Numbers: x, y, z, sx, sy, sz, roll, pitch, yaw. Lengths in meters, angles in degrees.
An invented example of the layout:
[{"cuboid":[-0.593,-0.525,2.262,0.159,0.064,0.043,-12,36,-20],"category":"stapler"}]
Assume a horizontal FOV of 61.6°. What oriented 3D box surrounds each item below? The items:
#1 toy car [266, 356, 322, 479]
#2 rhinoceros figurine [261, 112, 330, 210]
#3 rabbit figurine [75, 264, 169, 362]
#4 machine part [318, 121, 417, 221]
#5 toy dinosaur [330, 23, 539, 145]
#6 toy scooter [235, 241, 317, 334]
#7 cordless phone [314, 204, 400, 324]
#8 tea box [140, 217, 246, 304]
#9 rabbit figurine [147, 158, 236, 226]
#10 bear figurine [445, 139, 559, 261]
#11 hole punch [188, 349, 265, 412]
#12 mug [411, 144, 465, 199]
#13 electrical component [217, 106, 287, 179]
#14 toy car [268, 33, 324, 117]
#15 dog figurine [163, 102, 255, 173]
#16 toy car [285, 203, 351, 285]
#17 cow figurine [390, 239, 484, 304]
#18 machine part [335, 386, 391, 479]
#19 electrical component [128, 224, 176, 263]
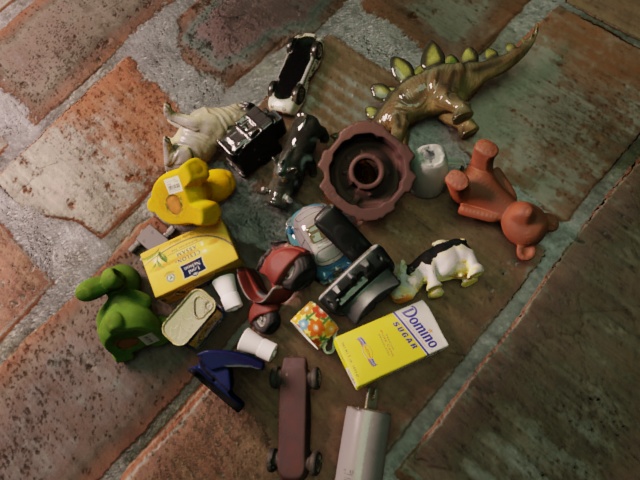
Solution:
[{"cuboid":[-0.042,0.302,0.915,0.089,0.053,0.202,-5,74,16],"category":"toy car"},{"cuboid":[-0.048,-0.150,1.042,0.073,0.112,0.190,25,95,9],"category":"rhinoceros figurine"},{"cuboid":[-0.369,0.114,0.981,0.121,0.159,0.170,-29,55,6],"category":"rabbit figurine"},{"cuboid":[0.085,-0.123,0.978,0.179,0.056,0.179,0,91,3],"category":"machine part"},{"cuboid":[0.237,-0.295,1.065,0.472,0.105,0.198,-20,70,0],"category":"toy dinosaur"},{"cuboid":[-0.092,0.068,0.978,0.135,0.075,0.183,46,111,31],"category":"toy scooter"},{"cuboid":[0.035,0.041,0.928,0.146,0.089,0.184,-43,111,4],"category":"cordless phone"},{"cuboid":[-0.240,0.040,1.021,0.170,0.068,0.098,-26,70,-4],"category":"tea box"},{"cuboid":[-0.234,-0.084,1.034,0.162,0.173,0.121,-22,99,34],"category":"rabbit figurine"},{"cuboid":[0.330,-0.066,0.965,0.120,0.131,0.196,-44,66,-7],"category":"bear figurine"},{"cuboid":[-0.156,0.222,0.919,0.116,0.142,0.092,35,79,2],"category":"hole punch"},{"cuboid":[0.217,-0.133,1.010,0.110,0.107,0.081,-1,72,8],"category":"mug"},{"cuboid":[-0.129,-0.198,1.068,0.134,0.114,0.058,-43,74,-7],"category":"electrical component"},{"cuboid":[-0.051,-0.356,1.147,0.074,0.056,0.201,14,71,18],"category":"toy car"},{"cuboid":[-0.218,-0.198,1.096,0.191,0.121,0.172,2,104,-11],"category":"dog figurine"},{"cuboid":[-0.002,-0.003,0.992,0.109,0.102,0.162,-26,68,-2],"category":"toy car"},{"cuboid":[0.198,0.052,0.967,0.167,0.068,0.098,-17,64,-3],"category":"cow figurine"},{"cuboid":[0.066,0.360,0.869,0.079,0.079,0.243,9,72,9],"category":"machine part"},{"cuboid":[-0.333,0.001,1.070,0.063,0.021,0.094,38,79,18],"category":"electrical component"}]
